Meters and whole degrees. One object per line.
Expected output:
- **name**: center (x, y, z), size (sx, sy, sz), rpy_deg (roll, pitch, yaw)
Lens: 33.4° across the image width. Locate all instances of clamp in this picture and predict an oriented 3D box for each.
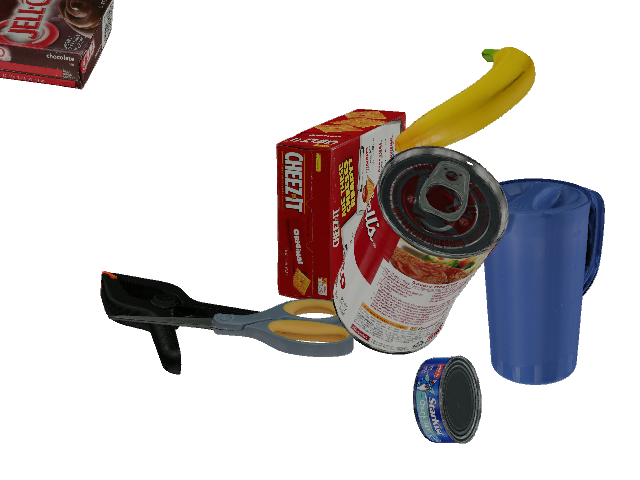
- **clamp**: center (-0.165, 0.080, 1.122), size (0.210, 0.036, 0.164), rpy_deg (19, 21, 28)

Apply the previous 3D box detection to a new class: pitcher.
- **pitcher**: center (0.275, 0.049, 1.331), size (0.149, 0.243, 0.145), rpy_deg (2, 22, 15)

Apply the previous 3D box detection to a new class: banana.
- **banana**: center (0.133, -0.119, 0.891), size (0.070, 0.037, 0.197), rpy_deg (-14, 20, 40)

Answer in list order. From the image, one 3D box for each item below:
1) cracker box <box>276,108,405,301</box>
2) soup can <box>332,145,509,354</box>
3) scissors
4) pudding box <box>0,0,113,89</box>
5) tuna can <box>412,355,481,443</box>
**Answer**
- **cracker box**: center (0.026, -0.044, 1.151), size (0.072, 0.164, 0.213), rpy_deg (7, 19, 24)
- **soup can**: center (0.050, 0.008, 0.564), size (0.068, 0.068, 0.102), rpy_deg (0, -34, -15)
- **scissors**: center (-0.065, 0.063, 0.889), size (0.202, 0.016, 0.096), rpy_deg (9, 22, 18)
- **pudding box**: center (-0.224, -0.169, 0.870), size (0.090, 0.039, 0.113), rpy_deg (8, 35, -1)
- **tuna can**: center (0.125, 0.157, 1.055), size (0.034, 0.086, 0.086), rpy_deg (-7, -4, 34)
